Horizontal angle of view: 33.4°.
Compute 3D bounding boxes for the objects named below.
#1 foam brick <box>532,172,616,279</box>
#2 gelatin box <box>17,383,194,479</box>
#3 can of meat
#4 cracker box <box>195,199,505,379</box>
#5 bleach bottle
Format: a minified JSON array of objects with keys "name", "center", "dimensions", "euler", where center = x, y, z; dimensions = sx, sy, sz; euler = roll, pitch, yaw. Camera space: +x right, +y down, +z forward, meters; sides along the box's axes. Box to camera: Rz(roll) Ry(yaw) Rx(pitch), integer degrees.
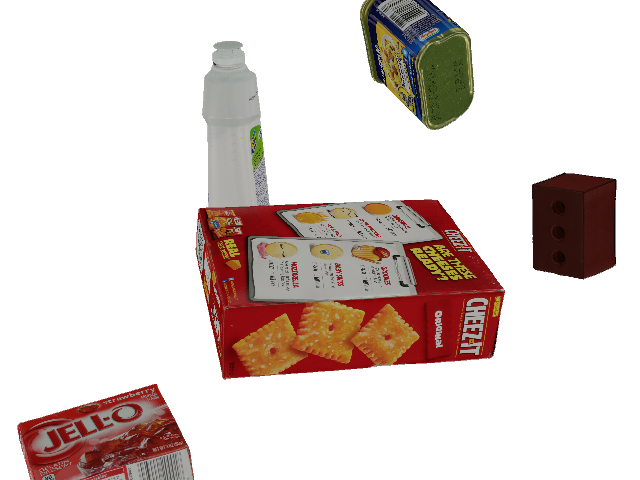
[{"name":"foam brick","center":[0.214,-0.013,0.900],"dimensions":[0.051,0.078,0.053],"euler":[-20,23,-41]},{"name":"gelatin box","center":[-0.128,0.124,0.629],"dimensions":[0.089,0.030,0.073],"euler":[-14,27,-18]},{"name":"can of meat","center":[0.083,-0.155,0.896],"dimensions":[0.057,0.084,0.102],"euler":[-30,-38,-11]},{"name":"cracker box","center":[0.015,0.034,0.854],"dimensions":[0.213,0.072,0.164],"euler":[-2,28,-13]},{"name":"bleach bottle","center":[-0.084,-0.077,1.073],"dimensions":[0.068,0.251,0.102],"euler":[1,26,4]}]
